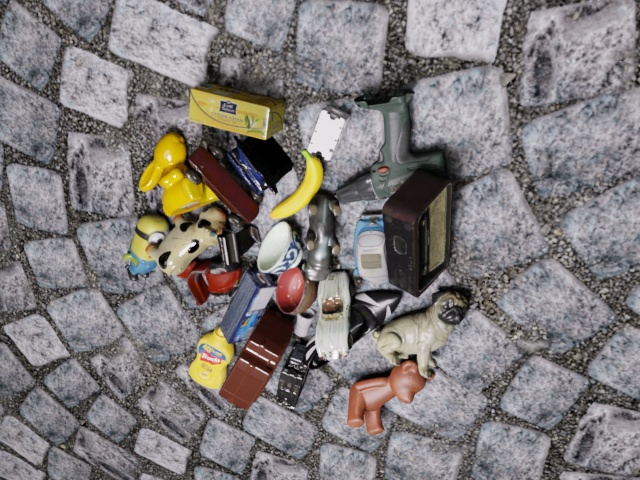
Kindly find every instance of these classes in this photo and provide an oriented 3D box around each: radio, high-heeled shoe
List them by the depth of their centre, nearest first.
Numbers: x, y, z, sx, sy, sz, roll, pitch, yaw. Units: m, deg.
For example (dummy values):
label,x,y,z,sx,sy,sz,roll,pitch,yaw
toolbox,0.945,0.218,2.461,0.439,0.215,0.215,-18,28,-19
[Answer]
label,x,y,z,sx,sy,sz,roll,pitch,yaw
radio,0.188,-0.007,1.024,0.073,0.131,0.229,25,143,34
high-heeled shoe,0.068,0.199,1.189,0.249,0.145,0.086,-35,100,29

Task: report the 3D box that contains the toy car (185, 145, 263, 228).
label,x,y,z,sx,sy,sz,roll,pitch,yaw
toy car,-0.203,-0.113,1.139,0.053,0.089,0.202,12,151,53

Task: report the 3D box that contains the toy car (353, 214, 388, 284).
label,x,y,z,sx,sy,sz,roll,pitch,yaw
toy car,0.120,0.029,1.121,0.109,0.103,0.161,-1,115,17

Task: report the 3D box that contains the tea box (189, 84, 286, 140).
label,x,y,z,sx,sy,sz,roll,pitch,yaw
tea box,-0.165,-0.260,1.083,0.170,0.098,0.068,17,117,12

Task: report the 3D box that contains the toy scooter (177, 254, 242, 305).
label,x,y,z,sx,sy,sz,roll,pitch,yaw
toy scooter,-0.266,0.100,1.291,0.184,0.075,0.135,1,113,21

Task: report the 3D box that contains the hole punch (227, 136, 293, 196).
label,x,y,z,sx,sy,sz,roll,pitch,yaw
hole punch,-0.136,-0.153,1.117,0.092,0.116,0.142,-28,102,34

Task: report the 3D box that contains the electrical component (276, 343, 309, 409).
label,x,y,z,sx,sy,sz,roll,pitch,yaw
electrical component,-0.059,0.320,1.302,0.058,0.115,0.134,17,117,5

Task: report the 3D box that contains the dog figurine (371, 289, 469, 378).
label,x,y,z,sx,sy,sz,roll,pitch,yaw
dog figurine,0.216,0.176,1.171,0.172,0.121,0.190,19,103,6

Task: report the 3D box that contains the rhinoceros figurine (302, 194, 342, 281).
label,x,y,z,sx,sy,sz,roll,pitch,yaw
rhinoceros figurine,-0.002,-0.003,1.143,0.073,0.112,0.190,0,102,-13

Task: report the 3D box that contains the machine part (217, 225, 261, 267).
label,x,y,z,sx,sy,sz,roll,pitch,yaw
machine part,-0.180,0.004,1.184,0.039,0.139,0.084,-7,103,25

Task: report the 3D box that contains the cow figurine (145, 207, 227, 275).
label,x,y,z,sx,sy,sz,roll,pitch,yaw
cow figurine,-0.290,0.001,1.223,0.195,0.085,0.127,-45,60,0

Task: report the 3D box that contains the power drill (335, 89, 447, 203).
label,x,y,z,sx,sy,sz,roll,pitch,yaw
power drill,0.120,-0.178,1.039,0.232,0.086,0.207,-6,108,18

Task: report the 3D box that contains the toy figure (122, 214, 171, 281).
label,x,y,z,sx,sy,sz,roll,pitch,yaw
toy figure,-0.422,0.018,1.301,0.089,0.082,0.180,36,121,-3

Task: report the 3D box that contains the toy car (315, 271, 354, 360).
label,x,y,z,sx,sy,sz,roll,pitch,yaw
toy car,0.032,0.162,1.170,0.074,0.202,0.056,-8,149,20

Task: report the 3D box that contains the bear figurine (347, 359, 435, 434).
label,x,y,z,sx,sy,sz,roll,pitch,yaw
bear figurine,0.166,0.361,1.247,0.196,0.132,0.120,-24,138,29

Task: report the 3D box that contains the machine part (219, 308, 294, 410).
label,x,y,z,sx,sy,sz,roll,pitch,yaw
machine part,-0.145,0.278,1.260,0.087,0.201,0.201,31,118,-1

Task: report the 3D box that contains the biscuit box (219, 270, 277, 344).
label,x,y,z,sx,sy,sz,roll,pitch,yaw
biscuit box,-0.175,0.160,1.280,0.063,0.059,0.202,53,128,31

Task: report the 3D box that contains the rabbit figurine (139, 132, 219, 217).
label,x,y,z,sx,sy,sz,roll,pitch,yaw
rabbit figurine,-0.316,-0.148,1.190,0.162,0.122,0.173,-17,94,33
